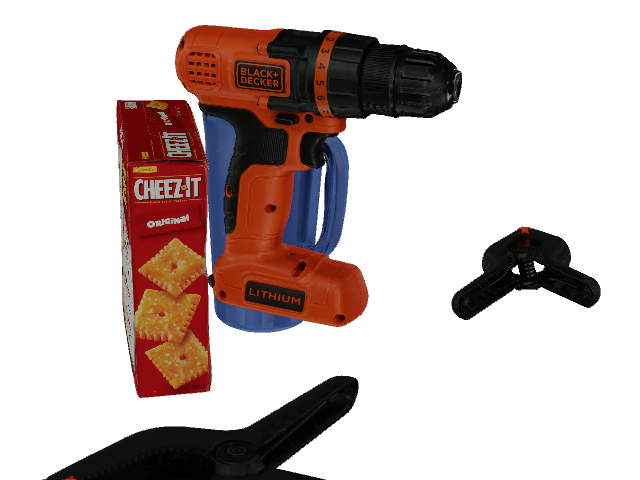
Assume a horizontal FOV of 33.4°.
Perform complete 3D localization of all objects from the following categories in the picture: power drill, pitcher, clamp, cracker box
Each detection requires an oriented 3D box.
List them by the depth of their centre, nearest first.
[{"bbox_3d":[-0.043,0.123,0.576,0.209,0.036,0.165,-1,20,-13],"label":"clamp"},{"bbox_3d":[-0.004,-0.042,0.685,0.185,0.188,0.057,11,23,22],"label":"power drill"},{"bbox_3d":[-0.136,0.002,0.928,0.072,0.214,0.164,-3,25,-13],"label":"cracker box"},{"bbox_3d":[0.190,0.026,0.937,0.120,0.039,0.171,2,23,20],"label":"clamp"},{"bbox_3d":[-0.054,-0.025,1.160,0.145,0.243,0.149,-2,20,-9],"label":"pitcher"}]
